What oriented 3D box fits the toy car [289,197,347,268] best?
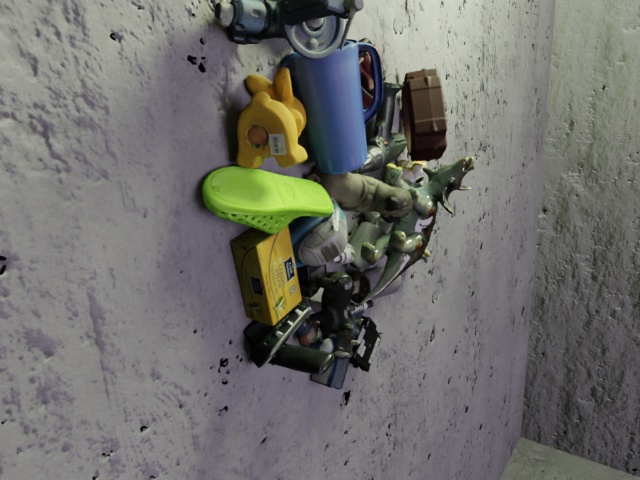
[{"bbox_3d":[-0.002,-0.003,1.072,0.162,0.103,0.109,-38,133,-15],"label":"toy car"}]

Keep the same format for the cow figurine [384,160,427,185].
[{"bbox_3d":[0.234,-0.163,1.440,0.167,0.068,0.098,-20,121,-48],"label":"cow figurine"}]

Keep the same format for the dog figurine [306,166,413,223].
[{"bbox_3d":[0.085,-0.099,1.128,0.172,0.191,0.121,-2,100,-54],"label":"dog figurine"}]

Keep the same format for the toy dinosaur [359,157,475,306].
[{"bbox_3d":[0.213,-0.024,1.250,0.192,0.131,0.404,22,95,-42],"label":"toy dinosaur"}]

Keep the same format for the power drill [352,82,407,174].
[{"bbox_3d":[0.141,-0.268,1.268,0.232,0.086,0.207,-23,113,-53],"label":"power drill"}]

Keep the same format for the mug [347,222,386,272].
[{"bbox_3d":[0.109,0.028,1.304,0.107,0.081,0.109,-52,142,-20],"label":"mug"}]

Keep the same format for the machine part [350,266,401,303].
[{"bbox_3d":[0.137,0.111,1.361,0.243,0.079,0.079,-5,102,-57],"label":"machine part"}]

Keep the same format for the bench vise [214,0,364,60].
[{"bbox_3d":[-0.035,-0.349,0.826,0.223,0.241,0.128,8,95,-38],"label":"bench vise"}]

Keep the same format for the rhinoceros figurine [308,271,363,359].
[{"bbox_3d":[0.039,0.155,1.120,0.073,0.112,0.190,-25,118,-56],"label":"rhinoceros figurine"}]

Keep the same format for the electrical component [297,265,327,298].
[{"bbox_3d":[-0.033,0.079,1.128,0.119,0.048,0.074,-27,120,-52],"label":"electrical component"}]

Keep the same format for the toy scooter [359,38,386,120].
[{"bbox_3d":[0.092,-0.338,1.157,0.135,0.075,0.184,46,59,-21],"label":"toy scooter"}]

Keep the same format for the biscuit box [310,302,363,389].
[{"bbox_3d":[0.042,0.243,1.269,0.062,0.059,0.202,33,71,-52],"label":"biscuit box"}]

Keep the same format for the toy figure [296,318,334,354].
[{"bbox_3d":[-0.015,0.210,1.180,0.154,0.058,0.064,55,34,-44],"label":"toy figure"}]

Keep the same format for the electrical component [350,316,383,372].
[{"bbox_3d":[0.098,0.254,1.357,0.134,0.058,0.115,54,53,-47],"label":"electrical component"}]

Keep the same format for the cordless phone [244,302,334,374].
[{"bbox_3d":[-0.037,0.187,1.025,0.146,0.184,0.088,-46,129,-40],"label":"cordless phone"}]

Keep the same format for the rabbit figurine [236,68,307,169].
[{"bbox_3d":[-0.081,-0.215,0.950,0.173,0.122,0.162,-48,127,-59],"label":"rabbit figurine"}]

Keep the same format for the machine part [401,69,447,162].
[{"bbox_3d":[0.255,-0.305,1.337,0.201,0.087,0.201,49,35,-84],"label":"machine part"}]

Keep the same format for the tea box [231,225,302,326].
[{"bbox_3d":[-0.098,0.061,1.007,0.098,0.068,0.169,-39,128,-44],"label":"tea box"}]

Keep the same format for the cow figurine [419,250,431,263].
[{"bbox_3d":[0.253,0.002,1.500,0.195,0.086,0.127,0,92,-58],"label":"cow figurine"}]
